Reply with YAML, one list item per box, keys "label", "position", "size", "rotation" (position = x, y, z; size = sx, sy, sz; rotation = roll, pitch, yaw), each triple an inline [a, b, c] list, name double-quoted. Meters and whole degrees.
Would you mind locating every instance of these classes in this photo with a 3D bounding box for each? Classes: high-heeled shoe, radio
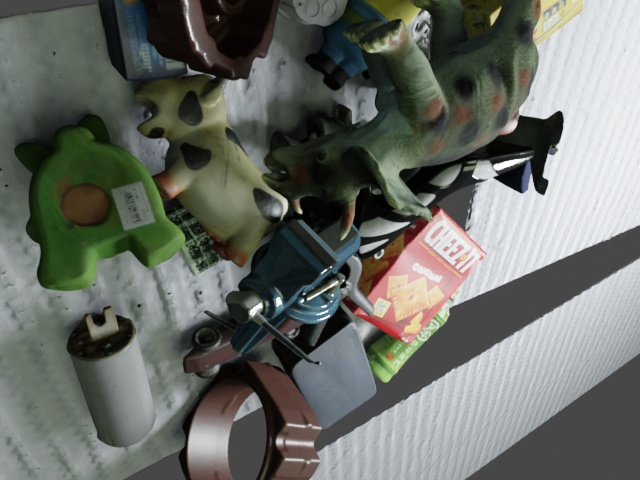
- label: "high-heeled shoe"
  position: [0.151, -0.048, 0.695]
  size: [0.249, 0.086, 0.145]
  rotation: [-5, 119, -3]
- label: "radio"
  position: [0.012, 0.218, 0.917]
  size: [0.131, 0.073, 0.229]
  rotation: [-32, 134, -14]

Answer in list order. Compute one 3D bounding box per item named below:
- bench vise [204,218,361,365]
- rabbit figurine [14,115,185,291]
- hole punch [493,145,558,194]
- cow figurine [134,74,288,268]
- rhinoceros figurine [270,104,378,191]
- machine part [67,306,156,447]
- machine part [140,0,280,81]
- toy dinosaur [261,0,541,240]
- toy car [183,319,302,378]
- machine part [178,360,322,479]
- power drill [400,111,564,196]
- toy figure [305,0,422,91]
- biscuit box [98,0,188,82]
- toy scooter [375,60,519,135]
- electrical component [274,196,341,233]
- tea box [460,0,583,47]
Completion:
- label: "bench vise"
  position: [-0.048, 0.069, 0.626]
  size: [0.240, 0.129, 0.224]
  rotation: [-51, -179, 37]
- label: "rabbit figurine"
  position: [-0.220, -0.029, 0.505]
  size: [0.121, 0.170, 0.159]
  rotation: [-29, 93, -21]
- label: "hole punch"
  position: [0.289, -0.140, 0.829]
  size: [0.092, 0.142, 0.115]
  rotation: [-54, 149, 13]
- label: "cow figurine"
  position: [-0.109, -0.082, 0.542]
  size: [0.127, 0.085, 0.194]
  rotation: [-46, 108, -18]
- label: "rhinoceros figurine"
  position: [0.021, -0.109, 0.685]
  size: [0.190, 0.073, 0.112]
  rotation: [7, 127, -43]
- label: "machine part"
  position: [-0.256, 0.178, 0.670]
  size: [0.079, 0.079, 0.242]
  rotation: [-18, 131, -27]
- label: "machine part"
  position: [-0.087, -0.225, 0.451]
  size: [0.179, 0.056, 0.179]
  rotation: [15, 90, -75]
- label: "toy dinosaur"
  position: [0.135, -0.150, 0.532]
  size: [0.405, 0.131, 0.192]
  rotation: [-32, 119, -18]
- label: "toy car"
  position: [-0.104, 0.130, 0.772]
  size: [0.202, 0.053, 0.089]
  rotation: [-21, 149, -26]
- label: "machine part"
  position: [-0.109, 0.295, 0.782]
  size: [0.087, 0.202, 0.201]
  rotation: [27, 103, -42]
- label: "power drill"
  position: [0.216, -0.121, 0.749]
  size: [0.086, 0.207, 0.231]
  rotation: [-37, 140, -62]
- label: "toy figure"
  position: [0.064, -0.248, 0.594]
  size: [0.180, 0.089, 0.082]
  rotation: [-52, 142, 2]
- label: "biscuit box"
  position: [-0.157, -0.239, 0.447]
  size: [0.059, 0.063, 0.202]
  rotation: [-19, 131, -28]
- label: "toy scooter"
  position: [0.138, -0.154, 0.645]
  size: [0.135, 0.184, 0.075]
  rotation: [-52, 158, -36]
- label: "electrical component"
  position: [-0.002, -0.002, 0.751]
  size: [0.134, 0.058, 0.114]
  rotation: [-2, 120, -37]
- label: "tea box"
  position: [0.271, -0.312, 0.726]
  size: [0.170, 0.068, 0.098]
  rotation: [-36, 136, -10]
